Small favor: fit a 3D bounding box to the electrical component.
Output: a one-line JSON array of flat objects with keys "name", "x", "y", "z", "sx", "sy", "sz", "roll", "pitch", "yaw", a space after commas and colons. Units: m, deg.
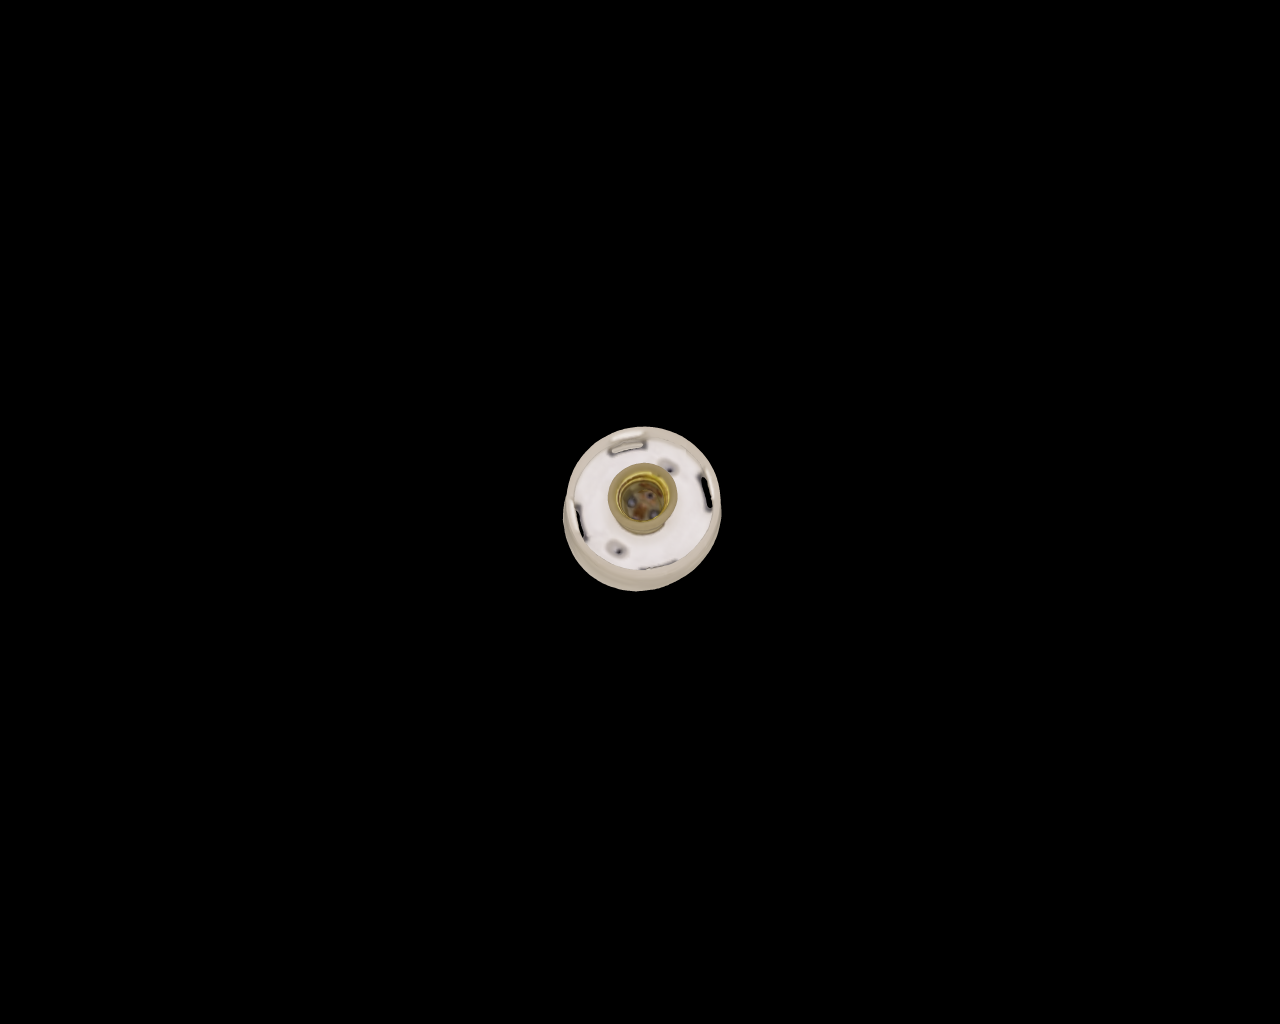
[{"name": "electrical component", "x": 0.001, "y": -0.003, "z": 0.650, "sx": 0.099, "sy": 0.099, "sz": 0.064, "roll": 0, "pitch": -15, "yaw": 0}]
